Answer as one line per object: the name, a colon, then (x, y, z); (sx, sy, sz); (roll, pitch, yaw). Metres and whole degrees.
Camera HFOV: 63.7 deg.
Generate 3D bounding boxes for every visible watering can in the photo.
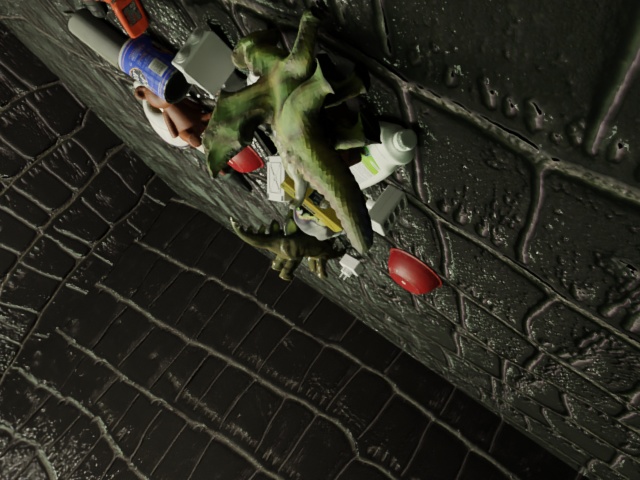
watering can: (-0.424, -0.336, 1.535); (0.349, 0.105, 0.222); (45, 170, 7)

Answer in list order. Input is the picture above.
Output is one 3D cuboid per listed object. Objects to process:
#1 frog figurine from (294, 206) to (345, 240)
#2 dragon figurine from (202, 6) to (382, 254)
frog figurine: (0.004, -0.065, 1.291); (0.139, 0.122, 0.157); (69, -171, 21)
dragon figurine: (-0.056, -0.148, 0.686); (0.241, 0.419, 0.121); (-20, 149, 30)
